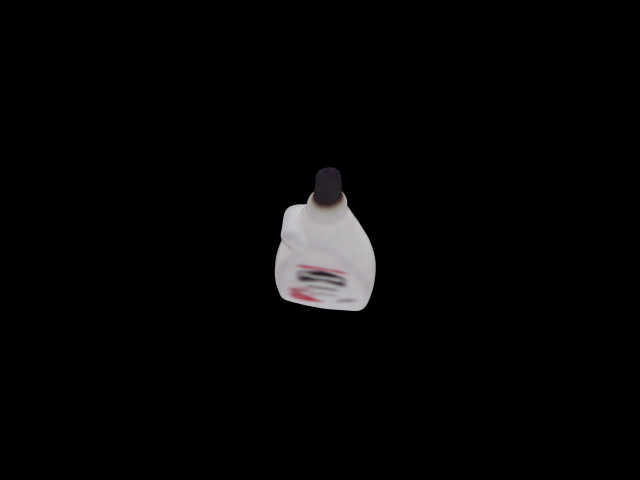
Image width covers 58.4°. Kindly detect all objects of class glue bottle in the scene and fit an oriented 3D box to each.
[{"bbox_3d":[0.004,0.001,0.400,0.078,0.173,0.037,4,62,3],"label":"glue bottle"}]
